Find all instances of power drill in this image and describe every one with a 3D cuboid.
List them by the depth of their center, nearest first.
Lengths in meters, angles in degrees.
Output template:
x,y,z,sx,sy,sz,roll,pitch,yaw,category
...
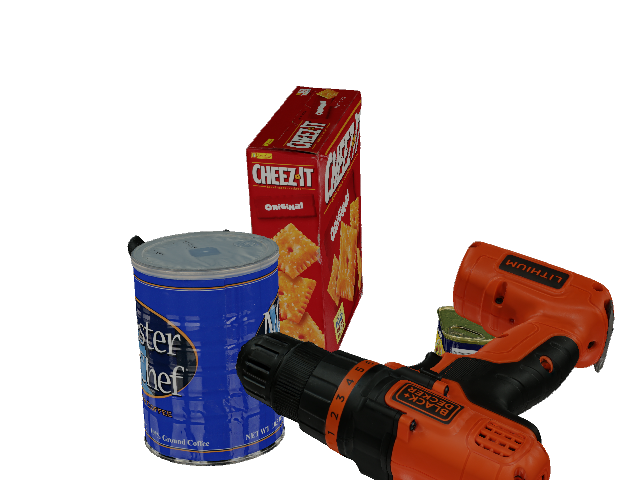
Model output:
x,y,z,sx,sy,sz,roll,pitch,yaw,category
0.070,0.068,0.610,0.185,0.057,0.187,23,38,28,power drill

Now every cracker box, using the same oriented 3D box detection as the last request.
x,y,z,sx,sy,sz,roll,pitch,yaw,category
-0.007,-0.013,0.971,0.072,0.214,0.164,5,28,13,cracker box

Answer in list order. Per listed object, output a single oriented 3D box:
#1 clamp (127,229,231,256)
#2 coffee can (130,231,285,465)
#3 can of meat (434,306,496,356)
x,y,z,sx,sy,sz,roll,pitch,yaw,category
-0.140,0.041,1.151,0.120,0.039,0.171,-14,39,-7,clamp
-0.078,0.073,0.757,0.103,0.140,0.103,-1,15,0,coffee can
0.150,0.126,1.135,0.057,0.084,0.102,6,14,0,can of meat
